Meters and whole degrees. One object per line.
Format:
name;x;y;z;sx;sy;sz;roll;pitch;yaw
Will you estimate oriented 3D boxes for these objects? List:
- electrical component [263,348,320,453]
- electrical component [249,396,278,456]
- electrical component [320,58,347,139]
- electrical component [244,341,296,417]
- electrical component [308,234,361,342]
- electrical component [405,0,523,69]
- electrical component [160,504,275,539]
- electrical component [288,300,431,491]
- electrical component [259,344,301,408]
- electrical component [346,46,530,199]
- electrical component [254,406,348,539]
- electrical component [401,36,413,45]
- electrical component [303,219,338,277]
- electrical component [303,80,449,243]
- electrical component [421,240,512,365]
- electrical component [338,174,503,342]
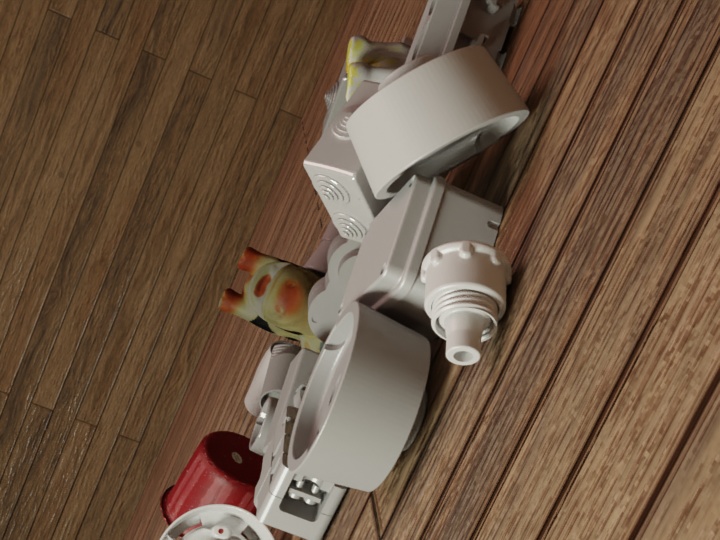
electrical component;-0.035;0.104;0.846;0.075;0.047;0.083;129;161;-59
electrical component;-0.066;0.141;0.937;0.055;0.047;0.055;-158;90;-81
electrical component;0.016;-0.139;0.966;0.048;0.100;0.099;-86;14;-47
electrical component;-0.087;0.107;1.145;0.079;0.043;0.077;-82;17;-58
electrical component;0.000;0.000;0.876;0.073;0.052;0.138;-98;32;-72
electrical component;0.072;-0.162;0.810;0.079;0.063;0.121;144;147;-73
electrical component;-0.116;0.239;0.857;0.064;0.099;0.099;118;171;-68
electrical component;0.005;0.079;0.640;0.108;0.060;0.108;-158;90;-81
electrical component;-0.071;0.104;1.061;0.081;0.043;0.043;-79;15;-51
electrical component;0.043;-0.096;0.663;0.108;0.060;0.108;-28;-6;-3
electrical component;-0.043;0.149;0.779;0.089;0.050;0.055;-94;27;-69
electrical component;0.040;-0.168;1.051;0.100;0.048;0.099;135;155;-67
electrical component;-0.026;-0.020;1.110;0.065;0.044;0.044;-65;8;-17
electrical component;0.013;-0.073;0.755;0.099;0.048;0.099;-56;-37;-23
electrical component;0.055;0.019;0.558;0.048;0.048;0.062;123;159;-50
electrical component;0.035;-0.003;0.673;0.113;0.057;0.078;135;155;-67
